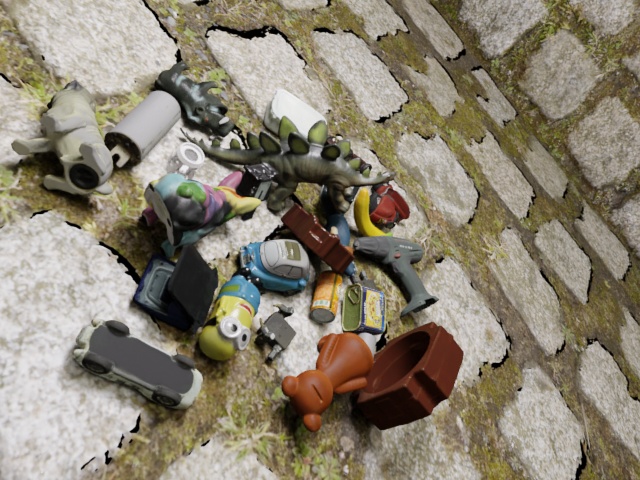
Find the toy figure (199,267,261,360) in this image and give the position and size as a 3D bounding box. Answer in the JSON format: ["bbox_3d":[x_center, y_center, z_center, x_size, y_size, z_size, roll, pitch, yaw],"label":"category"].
[{"bbox_3d":[-0.154,0.132,0.952,0.082,0.089,0.180,29,36,-15],"label":"toy figure"}]

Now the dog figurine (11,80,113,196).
[{"bbox_3d":[-0.408,-0.177,0.936,0.191,0.121,0.172,-86,151,-57],"label":"dog figurine"}]

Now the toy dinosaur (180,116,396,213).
[{"bbox_3d":[-0.063,-0.167,1.171,0.472,0.198,0.105,3,40,-4],"label":"toy dinosaur"}]

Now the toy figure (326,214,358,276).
[{"bbox_3d":[0.050,0.016,1.248,0.064,0.058,0.154,8,61,-33],"label":"toy figure"}]

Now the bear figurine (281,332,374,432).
[{"bbox_3d":[0.008,0.261,1.002,0.196,0.132,0.120,-36,87,-32],"label":"bear figurine"}]

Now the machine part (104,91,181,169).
[{"bbox_3d":[-0.340,-0.219,1.040,0.079,0.079,0.243,38,43,-16],"label":"machine part"}]

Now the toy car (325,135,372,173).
[{"bbox_3d":[0.067,-0.215,1.397,0.089,0.053,0.202,46,15,21],"label":"toy car"}]

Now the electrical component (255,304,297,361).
[{"bbox_3d":[-0.082,0.168,1.017,0.078,0.045,0.102,50,40,0],"label":"electrical component"}]

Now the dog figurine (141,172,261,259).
[{"bbox_3d":[-0.207,-0.071,0.987,0.219,0.191,0.108,-30,77,-35],"label":"dog figurine"}]

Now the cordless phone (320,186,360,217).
[{"bbox_3d":[0.004,-0.144,1.325,0.184,0.088,0.146,33,44,-4],"label":"cordless phone"}]

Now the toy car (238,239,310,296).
[{"bbox_3d":[-0.077,0.041,1.075,0.161,0.103,0.109,16,50,-37],"label":"toy car"}]

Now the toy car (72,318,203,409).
[{"bbox_3d":[-0.273,0.189,0.816,0.201,0.056,0.073,33,50,-19],"label":"toy car"}]

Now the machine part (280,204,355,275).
[{"bbox_3d":[-0.002,-0.003,1.140,0.179,0.056,0.179,42,0,0],"label":"machine part"}]

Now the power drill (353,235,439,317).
[{"bbox_3d":[0.193,0.083,1.324,0.232,0.086,0.207,-2,55,-47],"label":"power drill"}]

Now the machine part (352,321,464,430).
[{"bbox_3d":[0.175,0.268,1.063,0.087,0.201,0.201,48,39,-8],"label":"machine part"}]

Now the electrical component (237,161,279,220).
[{"bbox_3d":[-0.140,-0.101,1.118,0.048,0.119,0.075,44,39,18],"label":"electrical component"}]

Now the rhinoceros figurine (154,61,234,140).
[{"bbox_3d":[-0.268,-0.302,1.175,0.190,0.073,0.112,39,40,-14],"label":"rhinoceros figurine"}]

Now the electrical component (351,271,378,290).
[{"bbox_3d":[0.105,0.116,1.251,0.063,0.021,0.094,-4,65,-45],"label":"electrical component"}]

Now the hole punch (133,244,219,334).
[{"bbox_3d":[-0.242,0.083,0.915,0.142,0.092,0.115,-82,153,-44],"label":"hole punch"}]

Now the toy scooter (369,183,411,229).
[{"bbox_3d":[0.184,-0.085,1.438,0.135,0.075,0.184,45,36,-10],"label":"toy scooter"}]
